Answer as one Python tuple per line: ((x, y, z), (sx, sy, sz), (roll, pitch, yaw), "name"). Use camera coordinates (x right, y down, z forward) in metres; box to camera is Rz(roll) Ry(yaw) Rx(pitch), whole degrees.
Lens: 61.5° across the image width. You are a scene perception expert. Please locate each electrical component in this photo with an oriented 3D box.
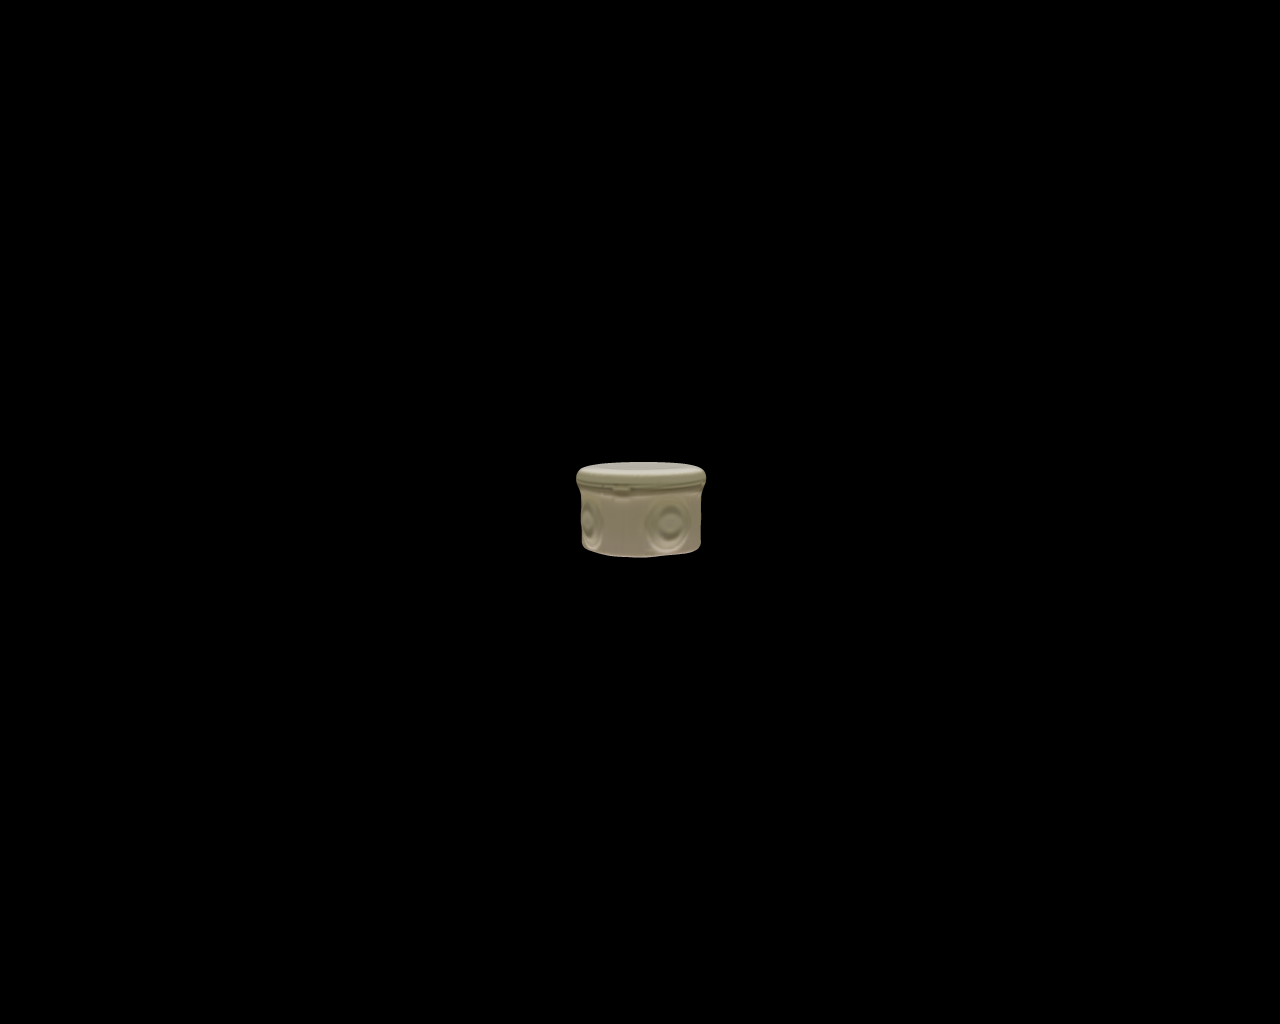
((0.001, -0.003, 0.650), (0.080, 0.051, 0.080), (0, 7, 0), "electrical component")
